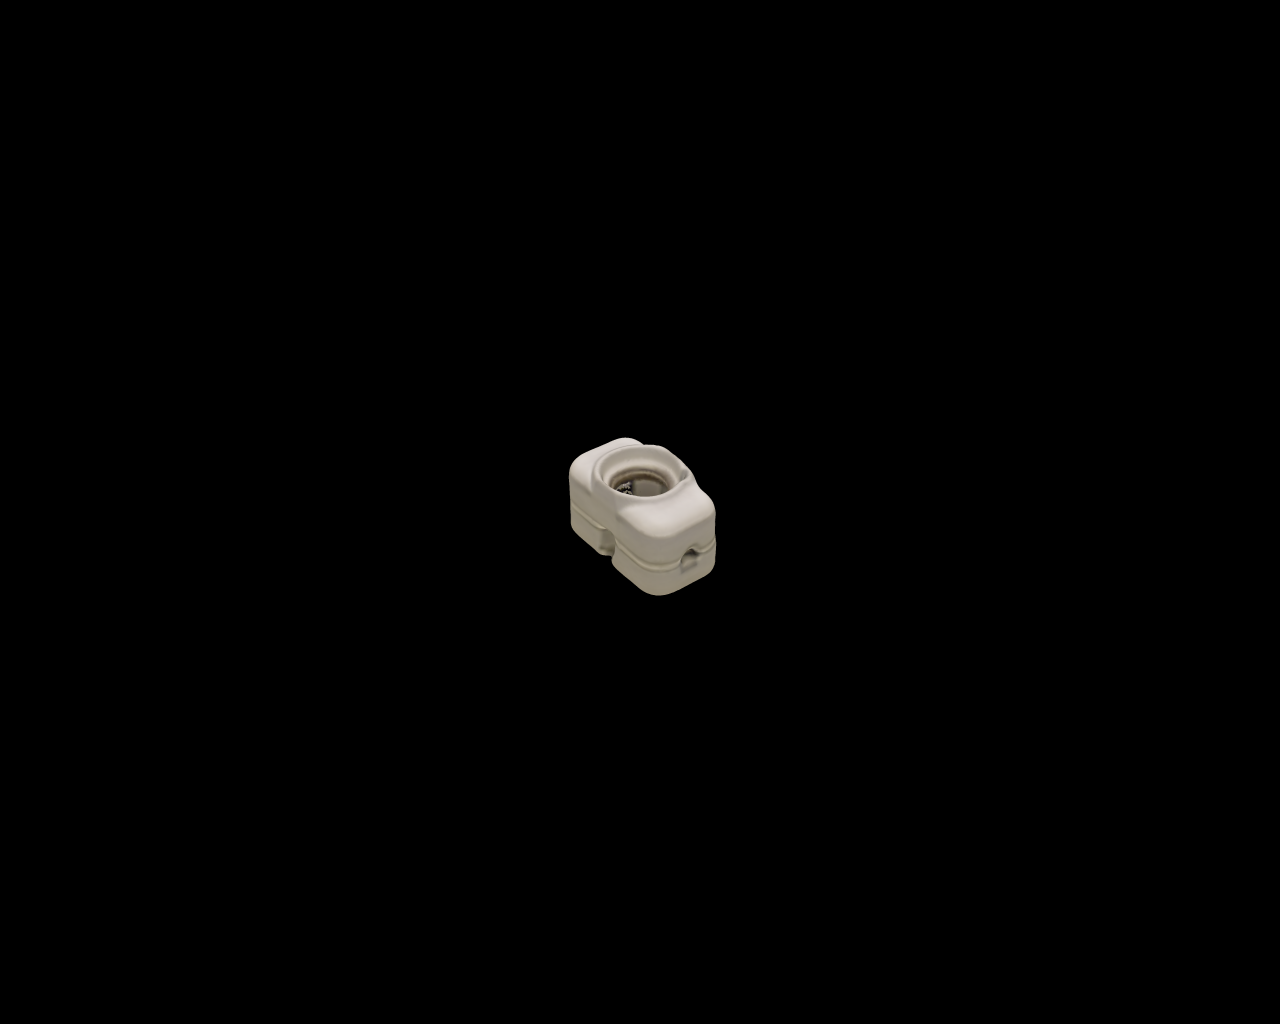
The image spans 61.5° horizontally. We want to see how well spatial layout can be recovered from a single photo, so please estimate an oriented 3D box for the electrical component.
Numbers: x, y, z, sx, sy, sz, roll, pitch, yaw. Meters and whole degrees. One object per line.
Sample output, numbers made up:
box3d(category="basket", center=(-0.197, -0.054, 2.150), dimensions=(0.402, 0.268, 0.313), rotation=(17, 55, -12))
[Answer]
box3d(category="electrical component", center=(0.001, -0.003, 0.650), dimensions=(0.054, 0.059, 0.095), rotation=(-25, 45, -28))
